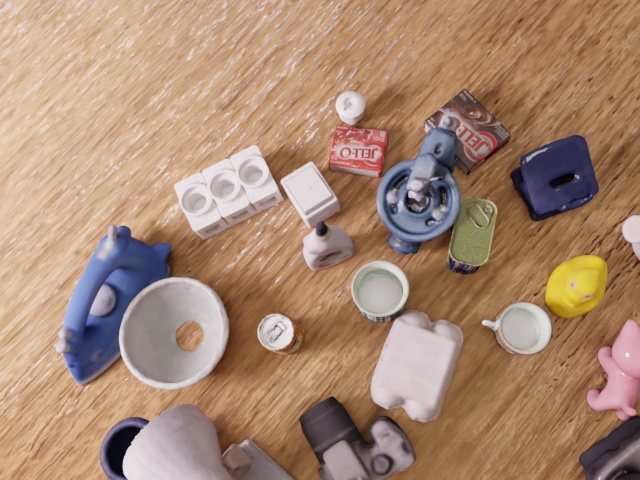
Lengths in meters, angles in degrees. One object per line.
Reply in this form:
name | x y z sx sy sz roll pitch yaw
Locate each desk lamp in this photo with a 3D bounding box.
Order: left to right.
desk lamp | -0.130 0.316 0.749 0.203 0.214 0.118 35 82 14

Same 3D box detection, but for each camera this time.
camera | 0.042 0.283 0.798 0.143 0.101 0.136 -32 74 -3

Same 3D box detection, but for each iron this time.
iron | -0.334 0.098 0.866 0.118 0.141 0.258 21 78 11

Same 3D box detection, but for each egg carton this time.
egg carton | 0.139 0.180 0.830 0.107 0.069 0.150 18 78 11

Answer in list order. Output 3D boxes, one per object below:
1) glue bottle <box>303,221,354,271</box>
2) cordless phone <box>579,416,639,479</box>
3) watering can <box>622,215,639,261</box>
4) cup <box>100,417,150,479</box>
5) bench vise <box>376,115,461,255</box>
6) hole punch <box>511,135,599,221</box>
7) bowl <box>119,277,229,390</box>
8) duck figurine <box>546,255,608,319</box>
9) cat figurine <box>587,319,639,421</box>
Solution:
glue bottle | 0.008 0.003 0.837 0.078 0.173 0.037 -26 74 -1
cordless phone | 0.417 0.288 0.712 0.147 0.185 0.094 -39 74 -4
watering can | 0.506 -0.016 0.777 0.173 0.194 0.101 -27 74 -1
cup | -0.241 0.300 0.827 0.117 0.095 0.091 -10 74 4
bench vise | 0.144 -0.098 0.825 0.121 0.220 0.207 3 76 7
hole punch | 0.360 -0.093 0.867 0.108 0.091 0.101 -21 74 1
bowl | -0.212 0.144 0.875 0.167 0.075 0.167 -1 75 6
duck figurine | 0.379 0.062 0.827 0.077 0.086 0.104 41 83 15
cat figurine | 0.422 0.178 0.775 0.067 0.118 0.128 15 77 10
